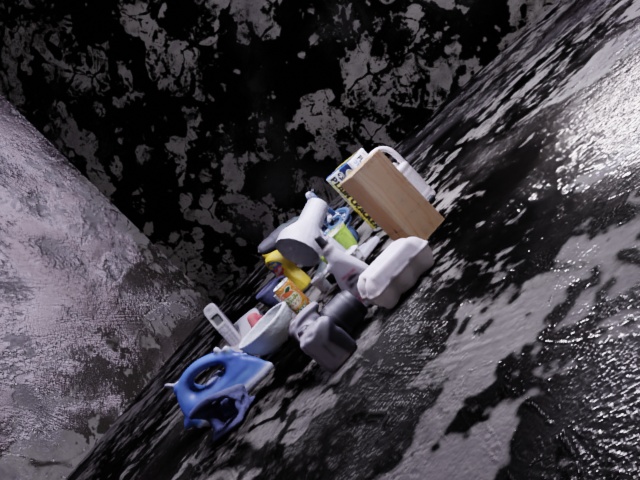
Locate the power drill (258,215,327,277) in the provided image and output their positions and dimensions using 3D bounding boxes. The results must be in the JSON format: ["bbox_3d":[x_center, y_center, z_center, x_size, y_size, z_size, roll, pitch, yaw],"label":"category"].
[{"bbox_3d":[-0.049,0.023,1.778,0.230,0.208,0.075,-47,8,-20],"label":"power drill"}]

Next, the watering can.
[{"bbox_3d":[0.197,-0.158,1.484,0.101,0.194,0.172,-45,7,-5],"label":"watering can"}]

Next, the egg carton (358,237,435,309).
[{"bbox_3d":[0.137,0.058,1.050,0.150,0.069,0.107,-45,7,-12],"label":"egg carton"}]

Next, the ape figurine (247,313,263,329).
[{"bbox_3d":[-0.168,0.244,1.633,0.076,0.092,0.077,-48,8,-28],"label":"ape figurine"}]

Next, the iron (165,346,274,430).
[{"bbox_3d":[-0.246,0.328,1.363,0.258,0.141,0.118,-42,7,14],"label":"iron"}]

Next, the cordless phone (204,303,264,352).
[{"bbox_3d":[-0.254,0.246,1.728,0.147,0.185,0.094,-42,7,16],"label":"cordless phone"}]

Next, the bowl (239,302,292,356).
[{"bbox_3d":[-0.125,0.241,1.466,0.167,0.075,0.167,-43,7,7],"label":"bowl"}]

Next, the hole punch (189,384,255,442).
[{"bbox_3d":[-0.208,0.352,1.209,0.108,0.091,0.101,-41,8,25],"label":"hole punch"}]

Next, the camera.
[{"bbox_3d":[0.018,0.152,1.044,0.137,0.101,0.143,-45,7,-8],"label":"camera"}]

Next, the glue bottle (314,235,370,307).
[{"bbox_3d":[0.050,0.056,1.135,0.078,0.173,0.037,-43,7,10],"label":"glue bottle"}]

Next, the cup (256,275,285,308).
[{"bbox_3d":[-0.131,0.176,1.818,0.117,0.095,0.091,-43,7,9],"label":"cup"}]

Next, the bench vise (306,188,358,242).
[{"bbox_3d":[0.025,-0.066,1.836,0.121,0.220,0.207,-46,7,-15],"label":"bench vise"}]

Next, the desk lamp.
[{"bbox_3d":[0.014,0.005,1.489,0.203,0.213,0.117,-49,9,-35],"label":"desk lamp"}]
